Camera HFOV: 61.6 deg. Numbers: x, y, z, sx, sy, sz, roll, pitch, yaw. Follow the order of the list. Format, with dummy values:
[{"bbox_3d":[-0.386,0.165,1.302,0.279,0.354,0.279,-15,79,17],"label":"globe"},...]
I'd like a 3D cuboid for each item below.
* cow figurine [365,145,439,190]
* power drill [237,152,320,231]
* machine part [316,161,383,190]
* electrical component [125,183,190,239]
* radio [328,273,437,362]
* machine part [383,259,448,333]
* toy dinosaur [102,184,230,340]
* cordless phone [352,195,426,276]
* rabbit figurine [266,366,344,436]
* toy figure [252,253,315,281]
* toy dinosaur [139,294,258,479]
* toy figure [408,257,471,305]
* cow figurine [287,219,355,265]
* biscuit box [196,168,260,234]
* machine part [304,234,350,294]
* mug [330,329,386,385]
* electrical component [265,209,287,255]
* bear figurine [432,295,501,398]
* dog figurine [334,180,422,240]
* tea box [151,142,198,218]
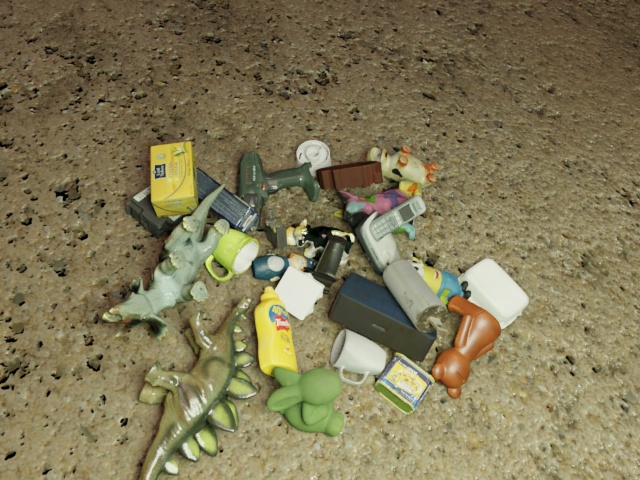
[{"bbox_3d":[0.213,-0.197,1.483,0.195,0.127,0.085,25,53,-13],"label":"cow figurine"},{"bbox_3d":[-0.110,-0.126,1.371,0.207,0.086,0.232,-10,59,-12],"label":"power drill"},{"bbox_3d":[0.076,-0.167,1.393,0.179,0.179,0.056,-12,103,-22],"label":"machine part"},{"bbox_3d":[-0.372,-0.070,1.270,0.134,0.058,0.115,37,57,13],"label":"electrical component"},{"bbox_3d":[0.142,0.166,1.193,0.230,0.073,0.131,26,23,4],"label":"radio"},{"bbox_3d":[0.202,0.118,1.160,0.079,0.079,0.243,-5,34,-18],"label":"machine part"},{"bbox_3d":[-0.303,0.052,1.140,0.131,0.192,0.405,46,36,-22],"label":"toy dinosaur"},{"bbox_3d":[0.184,-0.014,1.287,0.184,0.089,0.146,-30,104,-3],"label":"cordless phone"},{"bbox_3d":[-0.018,0.288,1.033,0.159,0.170,0.121,13,52,-6],"label":"rabbit figurine"},{"bbox_3d":[-0.081,0.062,1.252,0.154,0.058,0.064,-5,95,-19],"label":"toy figure"},{"bbox_3d":[-0.237,0.299,1.015,0.199,0.105,0.471,29,58,3],"label":"toy dinosaur"},{"bbox_3d":[0.267,0.109,1.290,0.180,0.089,0.082,20,10,-10],"label":"toy figure"},{"bbox_3d":[-0.004,-0.003,1.290,0.167,0.098,0.068,14,59,-4],"label":"cow figurine"},{"bbox_3d":[-0.239,-0.096,1.288,0.203,0.059,0.063,37,87,25],"label":"biscuit box"},{"bbox_3d":[0.015,0.053,1.238,0.084,0.138,0.039,24,7,-16],"label":"machine part"},{"bbox_3d":[0.084,0.254,1.141,0.107,0.080,0.109,20,49,-10],"label":"mug"},{"bbox_3d":[-0.109,-0.014,1.277,0.045,0.102,0.078,-18,37,-29],"label":"electrical component"},{"bbox_3d":[0.312,0.240,1.204,0.120,0.132,0.196,43,83,-24],"label":"bear figurine"},{"bbox_3d":[0.149,-0.090,1.386,0.219,0.108,0.191,11,44,2],"label":"dog figurine"},{"bbox_3d":[-0.336,-0.141,1.242,0.098,0.068,0.170,-9,58,-7],"label":"tea box"}]
